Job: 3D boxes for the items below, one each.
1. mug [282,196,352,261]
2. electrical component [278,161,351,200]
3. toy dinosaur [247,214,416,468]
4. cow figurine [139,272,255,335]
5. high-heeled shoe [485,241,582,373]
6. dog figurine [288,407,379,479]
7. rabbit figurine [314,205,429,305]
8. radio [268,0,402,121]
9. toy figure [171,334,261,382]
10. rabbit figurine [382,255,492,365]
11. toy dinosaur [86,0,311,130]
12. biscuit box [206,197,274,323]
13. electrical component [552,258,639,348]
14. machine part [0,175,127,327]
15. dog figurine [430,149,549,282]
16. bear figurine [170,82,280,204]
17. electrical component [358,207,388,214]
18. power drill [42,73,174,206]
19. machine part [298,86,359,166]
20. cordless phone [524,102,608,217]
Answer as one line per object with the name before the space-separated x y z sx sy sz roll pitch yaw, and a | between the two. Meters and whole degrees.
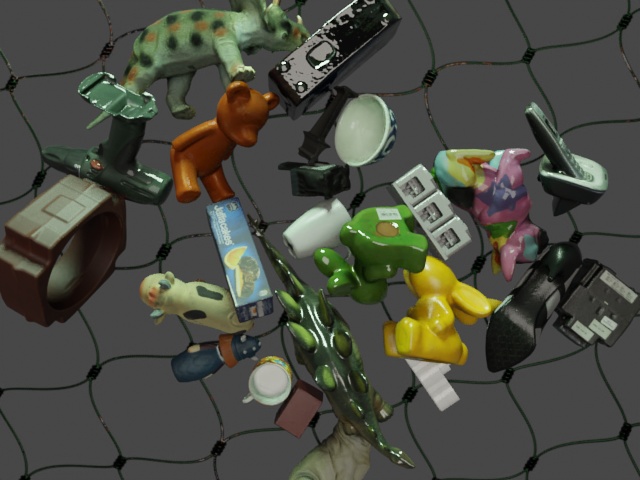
mug | -0.002 -0.003 0.897 0.107 0.081 0.109 -27 100 -14
electrical component | -0.016 -0.103 0.902 0.119 0.075 0.047 7 112 32
toy dinosaur | 0.002 0.152 0.855 0.105 0.198 0.472 -32 59 -10
cow figurine | -0.202 0.106 0.887 0.195 0.127 0.085 17 89 -3
high-heeled shoe | 0.365 0.112 0.930 0.086 0.145 0.248 35 123 19
dog figurine | 0.015 0.359 0.919 0.172 0.121 0.190 1 78 -3
rabbit figurine | 0.078 0.046 0.852 0.159 0.121 0.170 -8 133 -20
radio | 0.021 -0.300 0.873 0.229 0.131 0.073 -41 93 1
toy figure | -0.177 0.196 0.924 0.154 0.064 0.058 -20 54 -4
rabbit figurine | 0.186 0.108 0.859 0.162 0.121 0.173 3 71 0
toy dinosaur | -0.217 -0.311 0.886 0.405 0.131 0.192 -10 78 5
biscuit box | -0.132 0.028 0.868 0.059 0.062 0.203 -17 60 -12
electrical component | 0.468 0.116 0.923 0.115 0.058 0.134 40 91 1
machine part | -0.395 0.015 0.832 0.087 0.201 0.201 25 47 6
dog figurine | 0.281 -0.043 0.896 0.192 0.108 0.219 -2 94 -1
bear figurine | -0.147 -0.153 0.863 0.196 0.120 0.132 -27 76 28
electrical component | 0.114 -0.026 0.936 0.094 0.021 0.063 -1 91 0
power drill | -0.344 -0.156 0.859 0.232 0.086 0.207 25 129 -1
machine part | 0.010 -0.193 0.894 0.039 0.084 0.139 29 101 -23
cordless phone | 0.382 -0.145 0.869 0.089 0.146 0.184 -29 98 35
